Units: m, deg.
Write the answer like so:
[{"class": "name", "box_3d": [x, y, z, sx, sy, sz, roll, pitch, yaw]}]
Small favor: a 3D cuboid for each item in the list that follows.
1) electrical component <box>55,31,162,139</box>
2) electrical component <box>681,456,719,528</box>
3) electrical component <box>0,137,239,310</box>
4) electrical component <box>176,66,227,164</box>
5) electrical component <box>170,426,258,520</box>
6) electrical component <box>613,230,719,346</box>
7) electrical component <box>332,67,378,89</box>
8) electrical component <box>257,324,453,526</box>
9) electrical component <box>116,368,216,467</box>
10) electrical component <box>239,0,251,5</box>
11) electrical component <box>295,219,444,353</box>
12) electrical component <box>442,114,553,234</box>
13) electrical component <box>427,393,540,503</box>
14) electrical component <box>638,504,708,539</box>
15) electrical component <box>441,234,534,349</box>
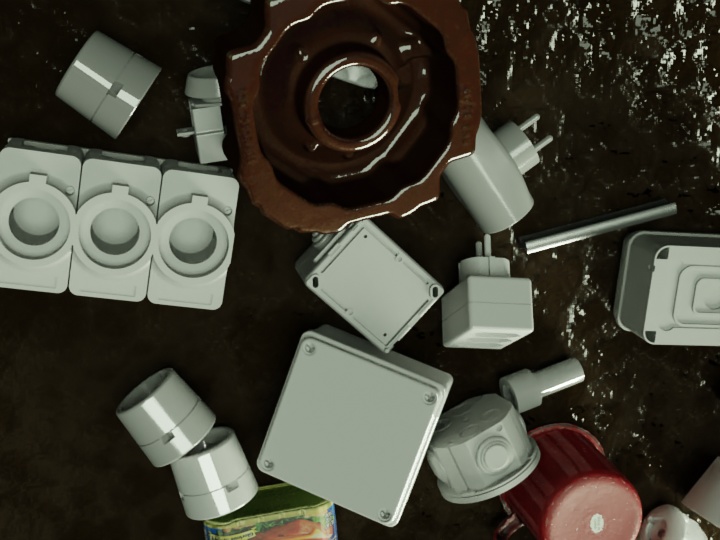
[{"class": "electrical component", "box_3d": [-0.162, -0.120, 0.691, 0.047, 0.055, 0.055, 33, 95, -14]}, {"class": "electrical component", "box_3d": [0.318, 0.189, 0.850, 0.108, 0.108, 0.060, 33, 89, -18]}, {"class": "electrical component", "box_3d": [-0.162, -0.030, 0.710, 0.150, 0.061, 0.089, 7, 103, -14]}, {"class": "electrical component", "box_3d": [-0.090, -0.105, 0.715, 0.066, 0.048, 0.055, -10, 114, -10]}, {"class": "electrical component", "box_3d": [-0.107, 0.144, 0.772, 0.055, 0.055, 0.047, -20, 104, -7]}, {"class": "electrical component", "box_3d": [0.256, 0.013, 0.814, 0.113, 0.057, 0.078, 2, 104, -13]}, {"class": "electrical component", "box_3d": [0.002, -0.156, 0.722, 0.043, 0.043, 0.062, 16, 100, -16]}, {"class": "electrical component", "box_3d": [-0.003, 0.108, 0.764, 0.109, 0.056, 0.108, 22, 100, 10]}, {"class": "electrical component", "box_3d": [-0.137, 0.102, 0.754, 0.055, 0.055, 0.047, -37, 105, -1]}, {"class": "electrical component", "box_3d": [-0.086, -0.203, 0.681, 0.096, 0.061, 0.061, 11, 102, -15]}, {"class": "electrical component", "box_3d": [0.000, 0.000, 0.753, 0.096, 0.061, 0.061, 42, 93, -18]}, {"class": "electrical component", "box_3d": [0.100, -0.079, 0.763, 0.079, 0.043, 0.077, -36, 109, -1]}, {"class": "electrical component", "box_3d": [0.088, 0.132, 0.797, 0.080, 0.080, 0.051, -27, 103, -4]}, {"class": "electrical component", "box_3d": [0.263, 0.223, 0.877, 0.062, 0.048, 0.048, 29, 97, -24]}, {"class": "electrical component", "box_3d": [0.090, 0.013, 0.779, 0.047, 0.065, 0.076, 3, 74, -13]}]
